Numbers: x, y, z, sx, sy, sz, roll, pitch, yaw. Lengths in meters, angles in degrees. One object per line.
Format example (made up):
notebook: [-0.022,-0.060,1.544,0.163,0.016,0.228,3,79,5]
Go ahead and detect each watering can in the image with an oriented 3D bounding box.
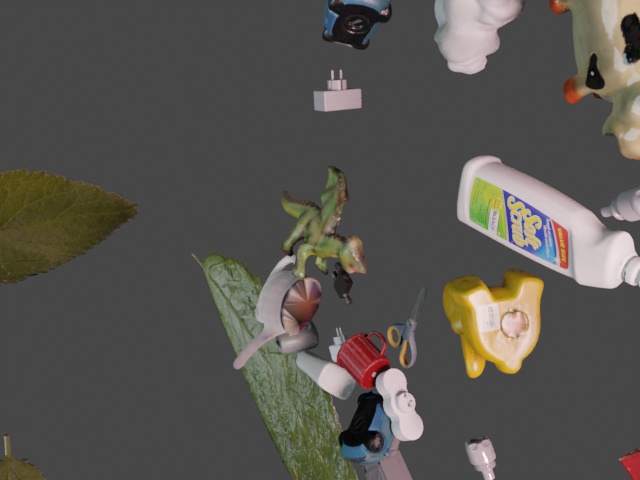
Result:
watering can: [-0.113,0.200,1.374,0.224,0.103,0.351,4,68,56]

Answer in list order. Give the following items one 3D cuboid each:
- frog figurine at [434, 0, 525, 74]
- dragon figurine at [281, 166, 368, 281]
frog figurine: [0.204,-0.298,0.673,0.138,0.124,0.156,24,158,51]
dragon figurine: [0.004,-0.060,1.191,0.238,0.122,0.419,-57,40,32]
